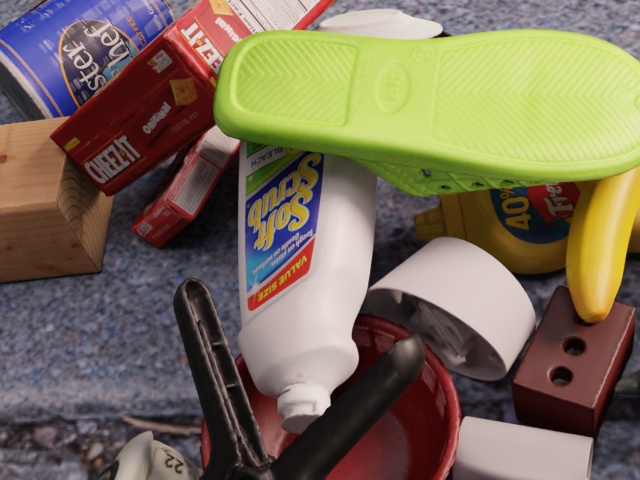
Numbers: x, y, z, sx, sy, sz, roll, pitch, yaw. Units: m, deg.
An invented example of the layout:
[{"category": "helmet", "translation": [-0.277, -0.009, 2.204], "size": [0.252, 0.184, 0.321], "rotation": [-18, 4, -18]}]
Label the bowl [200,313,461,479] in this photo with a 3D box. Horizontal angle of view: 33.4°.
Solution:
[{"category": "bowl", "translation": [0.010, 0.126, 0.667], "size": [0.162, 0.055, 0.162], "rotation": [-7, 53, 9]}]

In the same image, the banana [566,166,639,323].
[{"category": "banana", "translation": [0.197, -0.039, 0.670], "size": [0.198, 0.037, 0.070], "rotation": [-59, 17, -8]}]

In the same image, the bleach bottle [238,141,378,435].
[{"category": "bleach bottle", "translation": [-0.004, 0.001, 0.681], "size": [0.103, 0.068, 0.251], "rotation": [-22, 50, 27]}]

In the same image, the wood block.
[{"category": "wood block", "translation": [-0.277, -0.024, 0.829], "size": [0.206, 0.090, 0.091], "rotation": [-6, 52, 10]}]

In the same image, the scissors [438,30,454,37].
[{"category": "scissors", "translation": [0.152, -0.120, 0.825], "size": [0.016, 0.096, 0.202], "rotation": [-48, 24, 4]}]

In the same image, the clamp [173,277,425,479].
[{"category": "clamp", "translation": [-0.022, 0.130, 0.583], "size": [0.165, 0.036, 0.210], "rotation": [4, 89, 36]}]

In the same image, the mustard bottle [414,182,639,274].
[{"category": "mustard bottle", "translation": [0.160, -0.025, 0.738], "size": [0.192, 0.058, 0.096], "rotation": [-11, 60, 7]}]

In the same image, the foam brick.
[{"category": "foam brick", "translation": [0.159, 0.078, 0.666], "size": [0.053, 0.051, 0.078], "rotation": [17, 60, 25]}]

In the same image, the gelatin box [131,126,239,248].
[{"category": "gelatin box", "translation": [-0.102, -0.044, 0.810], "size": [0.030, 0.073, 0.089], "rotation": [36, 60, -15]}]

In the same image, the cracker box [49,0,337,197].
[{"category": "cracker box", "translation": [-0.079, -0.140, 0.791], "size": [0.164, 0.072, 0.213], "rotation": [-28, 19, 46]}]

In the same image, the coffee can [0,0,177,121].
[{"category": "coffee can", "translation": [-0.200, -0.162, 0.901], "size": [0.140, 0.103, 0.103], "rotation": [-40, 55, -16]}]
